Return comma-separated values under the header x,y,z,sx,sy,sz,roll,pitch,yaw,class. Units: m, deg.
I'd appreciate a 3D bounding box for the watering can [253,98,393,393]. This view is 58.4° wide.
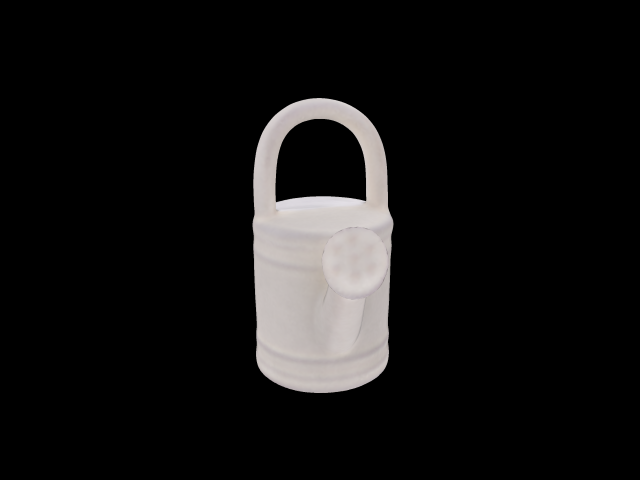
x,y,z,sx,sy,sz,roll,pitch,yaw,class
0.006,0.001,0.401,0.101,0.194,0.172,-12,22,-32,watering can
